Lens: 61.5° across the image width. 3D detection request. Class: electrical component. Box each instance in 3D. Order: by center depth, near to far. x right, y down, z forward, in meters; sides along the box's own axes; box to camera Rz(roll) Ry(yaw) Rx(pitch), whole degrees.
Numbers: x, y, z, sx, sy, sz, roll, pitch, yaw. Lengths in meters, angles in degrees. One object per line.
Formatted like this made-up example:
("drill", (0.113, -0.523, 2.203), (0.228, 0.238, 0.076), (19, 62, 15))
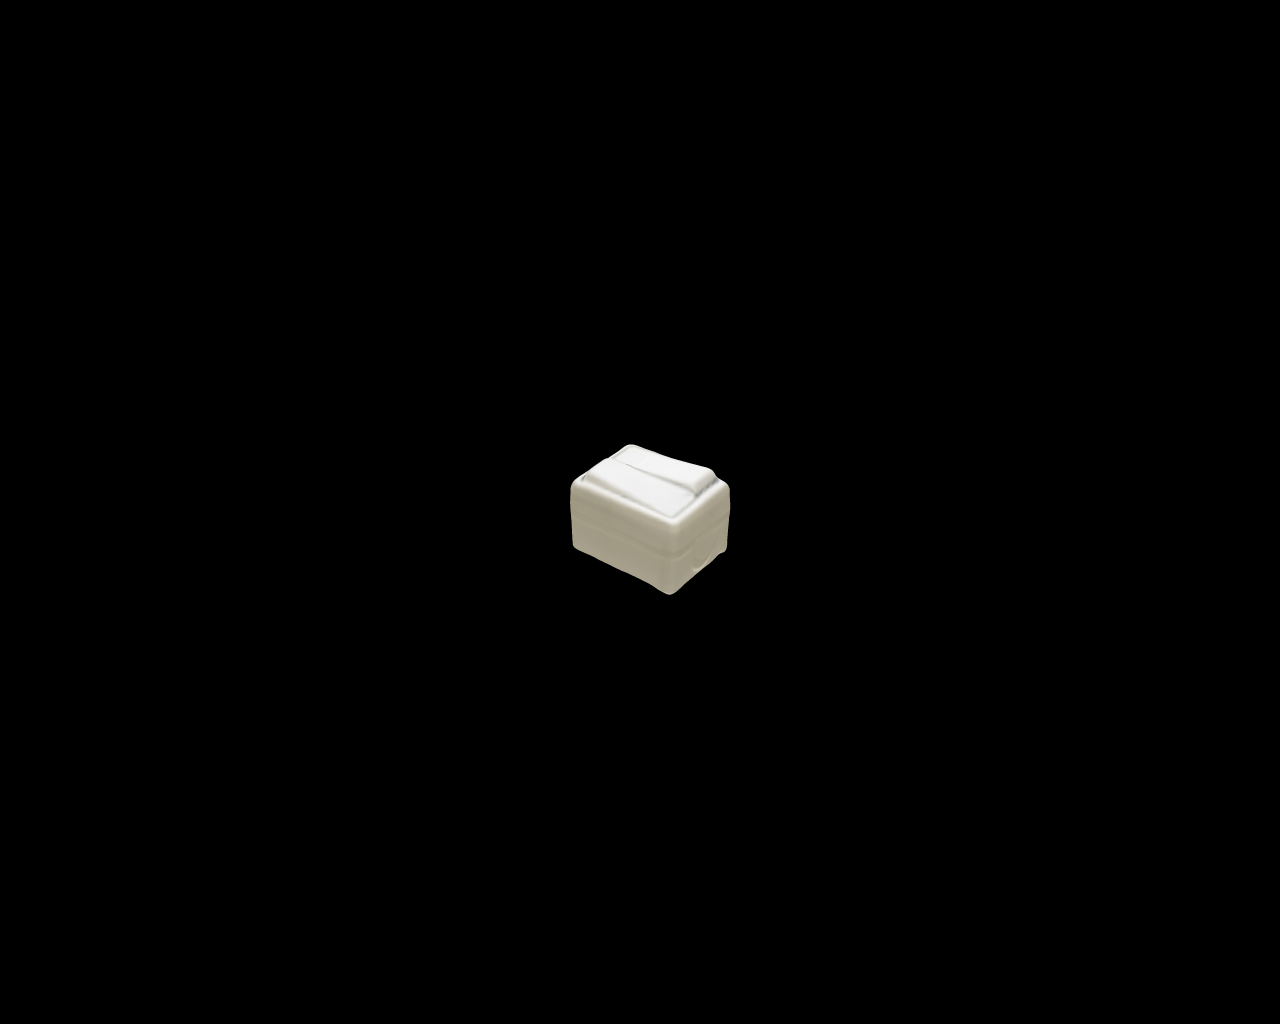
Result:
("electrical component", (0.001, -0.003, 0.650), (0.096, 0.061, 0.062), (24, 41, 31))
